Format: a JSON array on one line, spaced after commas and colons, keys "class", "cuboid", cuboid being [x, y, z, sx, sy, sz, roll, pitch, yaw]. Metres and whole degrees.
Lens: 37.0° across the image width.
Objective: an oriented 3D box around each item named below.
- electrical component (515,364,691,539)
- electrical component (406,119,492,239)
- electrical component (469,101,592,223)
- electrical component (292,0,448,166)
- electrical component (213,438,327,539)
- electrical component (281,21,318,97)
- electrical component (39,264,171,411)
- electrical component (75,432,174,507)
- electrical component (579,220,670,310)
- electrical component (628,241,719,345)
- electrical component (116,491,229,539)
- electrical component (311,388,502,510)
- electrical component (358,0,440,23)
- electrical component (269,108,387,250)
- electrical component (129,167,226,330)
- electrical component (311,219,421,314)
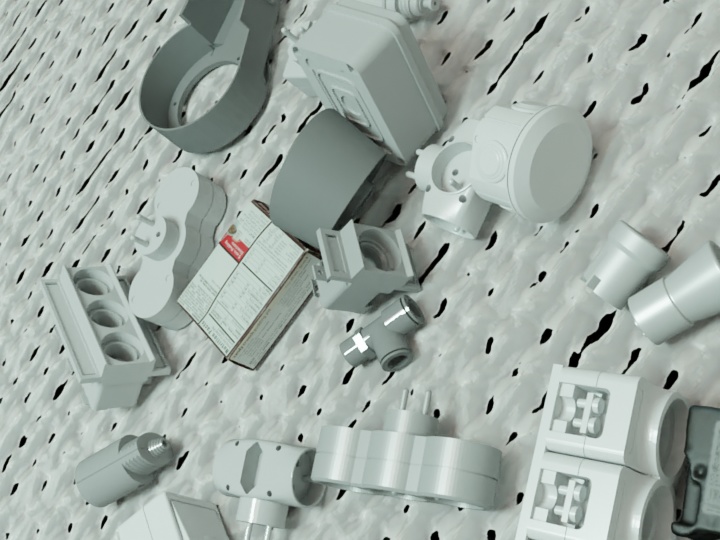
[{"class": "electrical component", "cuboid": [0.142, 0.140, 0.618, 0.062, 0.089, 0.150, 5, 74, 38]}, {"class": "electrical component", "cuboid": [0.067, -0.071, 0.792, 0.079, 0.044, 0.077, 21, 84, 40]}, {"class": "electrical component", "cuboid": [0.117, -0.076, 0.736, 0.051, 0.080, 0.080, 24, 86, 45]}, {"class": "electrical component", "cuboid": [0.010, -0.143, 0.817, 0.078, 0.113, 0.057, 27, 69, 40]}, {"class": "electrical component", "cuboid": [-0.070, 0.167, 0.791, 0.077, 0.043, 0.079, -1, 71, 36]}, {"class": "electrical component", "cuboid": [-0.034, -0.181, 0.892, 0.066, 0.077, 0.047, 8, 76, 38]}, {"class": "electrical component", "cuboid": [-0.225, 0.058, 0.933, 0.121, 0.079, 0.063, 56, 135, 37]}, {"class": "electrical component", "cuboid": [-0.189, 0.159, 0.882, 0.081, 0.043, 0.043, -31, 56, 22]}, {"class": "electrical component", "cuboid": [0.169, -0.003, 0.692, 0.046, 0.040, 0.040, -53, 50, 12]}, {"class": "electrical component", "cuboid": [0.199, 0.017, 0.661, 0.065, 0.044, 0.044, -35, 54, 25]}, {"class": "electrical component", "cuboid": [-0.134, 0.210, 0.807, 0.061, 0.062, 0.096, -40, 53, 16]}, {"class": "electrical component", "cuboid": [0.033, 0.116, 0.732, 0.138, 0.052, 0.073, 0, 71, 36]}, {"class": "electrical component", "cuboid": [0.031, -0.220, 0.885, 0.078, 0.040, 0.040, 14, 80, 39]}, {"class": "electrical component", "cuboid": [-0.025, -0.067, 0.819, 0.064, 0.099, 0.099, 34, 93, 2]}, {"class": "electrical component", "cuboid": [-0.168, -0.024, 0.925, 0.052, 0.074, 0.138, 1, 72, 36]}, {"class": "electrical component", "cuboid": [0.000, 0.000, 0.796, 0.064, 0.081, 0.042, -44, 48, 42]}]
